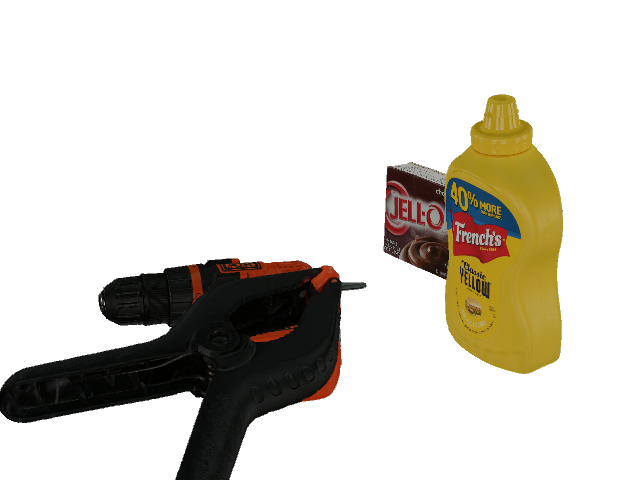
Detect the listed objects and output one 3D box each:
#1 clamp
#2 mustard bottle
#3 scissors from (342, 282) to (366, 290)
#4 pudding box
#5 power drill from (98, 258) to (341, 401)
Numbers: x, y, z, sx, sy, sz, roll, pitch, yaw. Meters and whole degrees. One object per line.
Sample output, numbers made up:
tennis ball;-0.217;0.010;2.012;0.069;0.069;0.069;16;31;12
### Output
clamp;-0.043;0.065;0.481;0.171;0.039;0.120;-27;50;-31
mustard bottle;0.126;-0.008;0.745;0.058;0.192;0.096;-18;29;-26
scissors;-0.042;0.065;1.197;0.201;0.016;0.096;4;25;-6
pudding box;0.109;-0.019;1.022;0.039;0.090;0.114;-15;25;-36
power drill;-0.074;0.065;0.835;0.184;0.057;0.188;-6;21;-15
